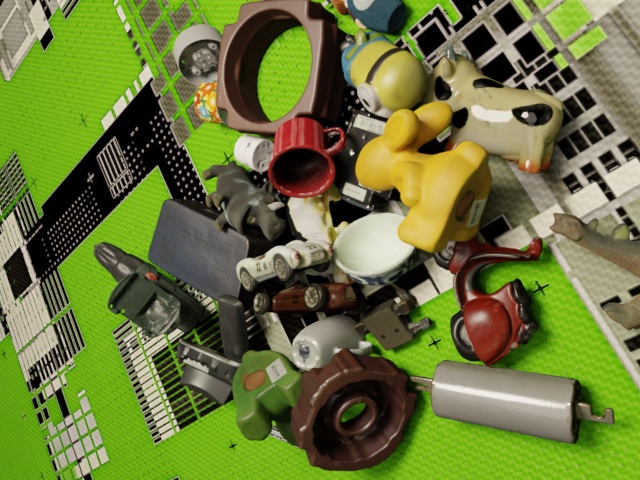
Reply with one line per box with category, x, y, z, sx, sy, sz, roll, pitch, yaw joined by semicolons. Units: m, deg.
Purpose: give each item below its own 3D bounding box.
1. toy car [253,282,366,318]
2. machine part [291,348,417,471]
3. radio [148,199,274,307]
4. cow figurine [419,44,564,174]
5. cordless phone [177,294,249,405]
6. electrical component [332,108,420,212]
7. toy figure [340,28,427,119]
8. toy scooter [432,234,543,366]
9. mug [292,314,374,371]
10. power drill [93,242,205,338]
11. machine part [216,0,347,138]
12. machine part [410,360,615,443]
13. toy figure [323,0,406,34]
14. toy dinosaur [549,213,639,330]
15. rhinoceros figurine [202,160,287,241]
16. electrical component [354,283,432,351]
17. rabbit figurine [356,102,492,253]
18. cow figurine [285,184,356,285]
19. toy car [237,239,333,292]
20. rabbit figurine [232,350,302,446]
toy car;-0.022;0.089;0.805;0.202;0.089;0.053;-12;75;52
machine part;0.046;0.238;0.748;0.056;0.179;0.179;-135;60;-63
radio;-0.195;0.018;0.949;0.230;0.073;0.131;24;104;29
cow figurine;0.204;-0.167;0.674;0.195;0.085;0.127;25;111;33
cordless phone;-0.178;0.167;0.905;0.147;0.089;0.184;15;117;32
electrical component;0.078;-0.111;0.774;0.115;0.058;0.134;28;107;32
toy figure;0.079;-0.231;0.720;0.180;0.082;0.089;-105;35;-47
toy scooter;0.223;0.061;0.677;0.135;0.075;0.184;-19;77;31
mug;0.017;0.161;0.794;0.110;0.107;0.080;10;99;34
power drill;-0.303;0.086;0.911;0.232;0.207;0.086;39;79;-12
machine part;-0.061;-0.262;0.842;0.201;0.087;0.201;12;100;33
machine part;0.231;0.199;0.673;0.243;0.079;0.079;1;92;32
toy figure;0.056;-0.352;0.782;0.064;0.057;0.155;-42;62;-15
toy dinosaur;0.458;0.061;0.507;0.472;0.105;0.198;28;103;24
rhinoceros figurine;-0.122;-0.061;0.877;0.191;0.112;0.073;47;145;43
electrical component;0.101;0.112;0.777;0.078;0.045;0.102;46;121;-8
rabbit figurine;0.111;-0.083;0.656;0.173;0.122;0.162;31;131;41
cow figurine;-0.003;-0.001;0.824;0.098;0.068;0.167;-25;75;37
toy car;-0.057;0.035;0.787;0.202;0.073;0.056;-22;81;56
rabbit figurine;-0.065;0.258;0.835;0.121;0.170;0.159;-40;34;-14
